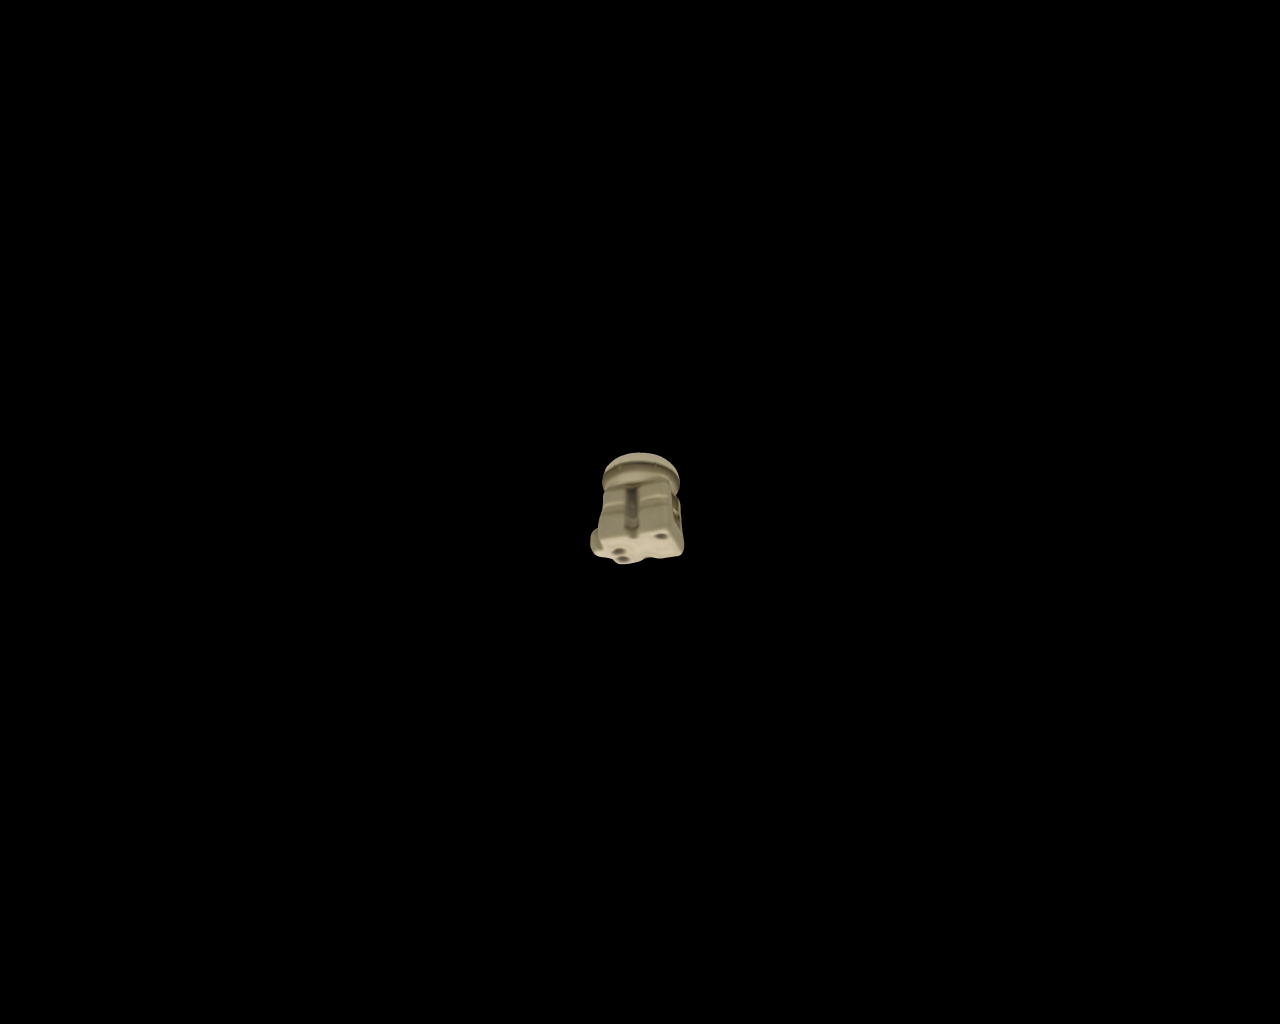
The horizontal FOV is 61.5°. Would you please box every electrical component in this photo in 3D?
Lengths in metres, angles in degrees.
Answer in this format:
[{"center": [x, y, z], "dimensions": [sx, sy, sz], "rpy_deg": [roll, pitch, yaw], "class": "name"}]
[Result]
[{"center": [0.001, -0.003, 0.650], "dimensions": [0.066, 0.055, 0.048], "rpy_deg": [-8, -32, 14], "class": "electrical component"}]
